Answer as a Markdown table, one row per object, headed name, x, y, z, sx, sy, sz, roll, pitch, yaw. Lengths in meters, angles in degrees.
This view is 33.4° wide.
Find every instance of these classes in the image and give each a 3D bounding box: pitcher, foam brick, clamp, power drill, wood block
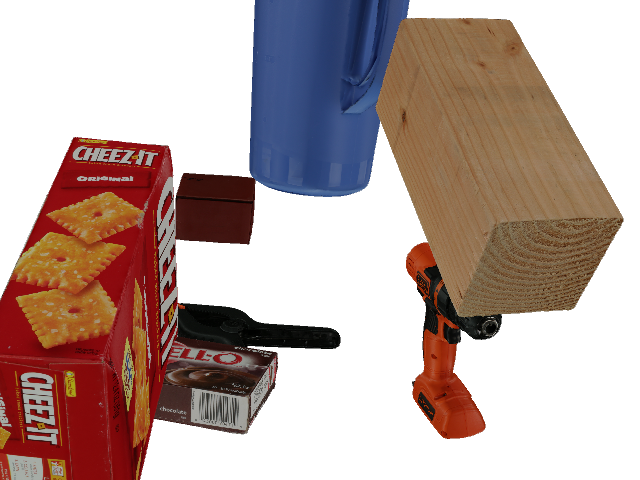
| name | x | y | z | sx | sy | sz | roll | pitch | yaw |
| --- | --- | --- | --- | --- | --- | --- | --- | --- | --- |
| pitcher | 0.007 | -0.162 | 0.905 | 0.145 | 0.243 | 0.149 | 9 | 16 | 11 |
| foam brick | -0.106 | -0.033 | 1.084 | 0.078 | 0.051 | 0.053 | 4 | 30 | 0 |
| clamp | -0.103 | 0.118 | 1.262 | 0.210 | 0.036 | 0.164 | 14 | 23 | 26 |
| power drill | 0.143 | 0.113 | 1.138 | 0.057 | 0.188 | 0.184 | -7 | 24 | -13 |
| wood block | 0.114 | -0.056 | 0.738 | 0.090 | 0.206 | 0.091 | -2 | -42 | -17 |

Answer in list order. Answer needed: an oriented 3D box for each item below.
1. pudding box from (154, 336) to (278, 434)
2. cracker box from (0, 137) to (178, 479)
| name | x | y | z | sx | sy | sz | roll | pitch | yaw |
| --- | --- | --- | --- | --- | --- | --- | --- | --- | --- |
| pudding box | -0.100 | 0.114 | 0.870 | 0.113 | 0.039 | 0.090 | 10 | 20 | 10 |
| cracker box | -0.132 | 0.062 | 0.632 | 0.072 | 0.164 | 0.213 | 4 | 34 | 0 |
